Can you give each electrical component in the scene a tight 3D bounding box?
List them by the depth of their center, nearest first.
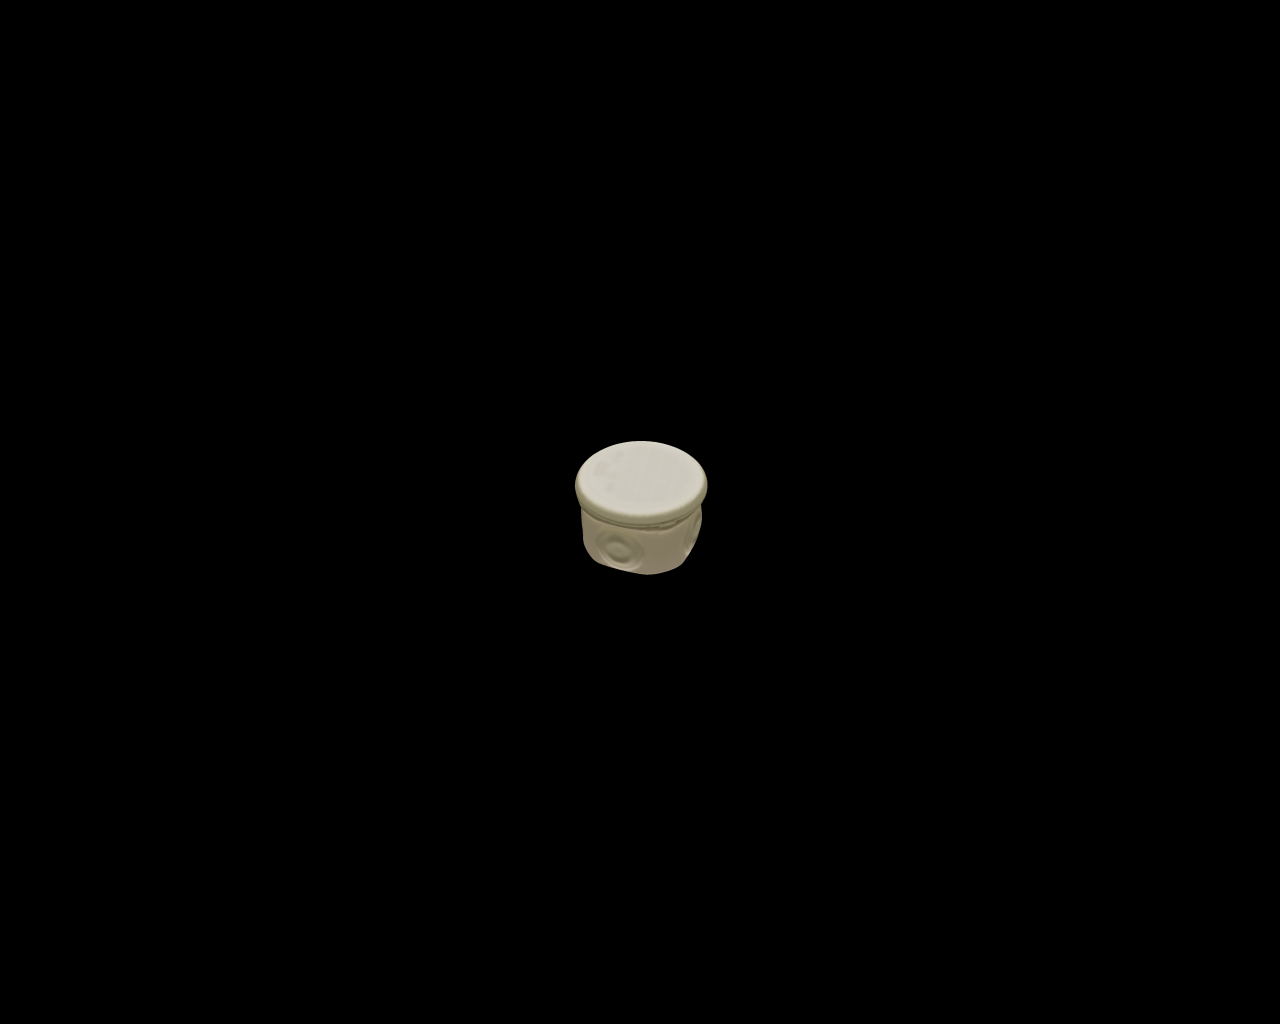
[{"bbox_3d":[0.001,-0.003,0.650,0.080,0.050,0.080,0,38,0],"label":"electrical component"}]
